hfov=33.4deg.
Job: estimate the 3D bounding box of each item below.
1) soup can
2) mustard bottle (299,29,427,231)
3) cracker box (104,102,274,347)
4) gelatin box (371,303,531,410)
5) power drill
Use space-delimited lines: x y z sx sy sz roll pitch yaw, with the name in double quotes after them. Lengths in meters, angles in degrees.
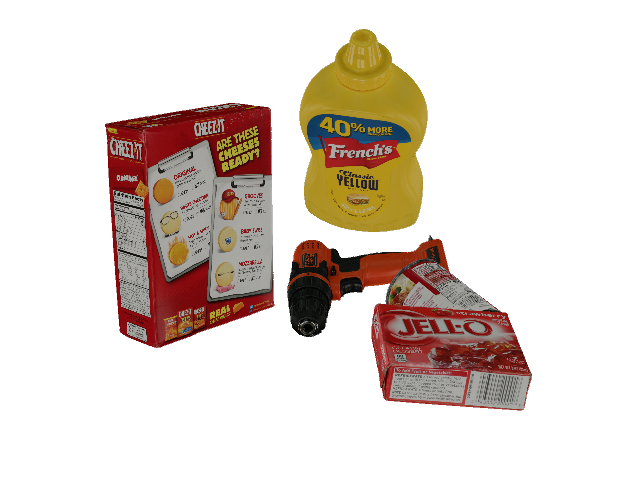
0.116 0.069 0.978 0.068 0.068 0.102 0 26 -35 "soup can"
0.033 -0.085 0.818 0.096 0.058 0.192 9 -36 9 "mustard bottle"
-0.126 -0.020 1.061 0.072 0.214 0.163 13 21 41 "cracker box"
0.079 0.070 0.662 0.089 0.030 0.073 5 26 -5 "gelatin box"
0.055 0.051 1.238 0.187 0.057 0.184 -2 28 2 "power drill"
